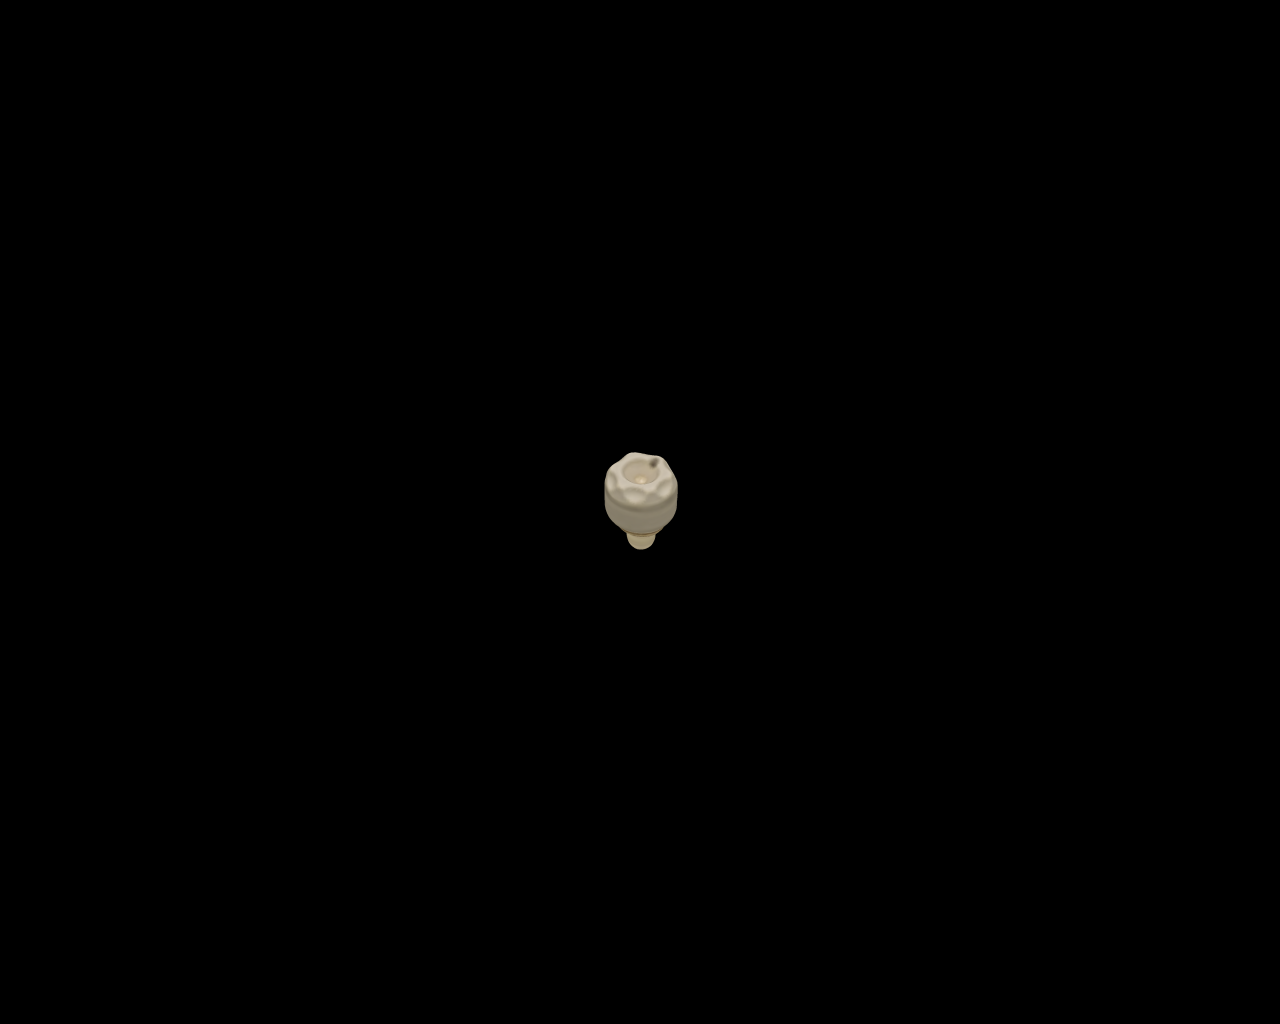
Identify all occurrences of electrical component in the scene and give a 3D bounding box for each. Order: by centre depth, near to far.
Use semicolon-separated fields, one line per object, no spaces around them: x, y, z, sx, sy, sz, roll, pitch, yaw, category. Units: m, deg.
0.001;-0.003;0.650;0.043;0.062;0.043;0;43;0;electrical component
